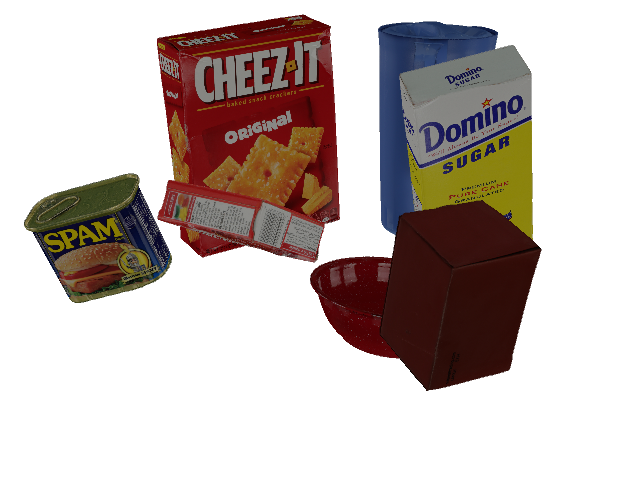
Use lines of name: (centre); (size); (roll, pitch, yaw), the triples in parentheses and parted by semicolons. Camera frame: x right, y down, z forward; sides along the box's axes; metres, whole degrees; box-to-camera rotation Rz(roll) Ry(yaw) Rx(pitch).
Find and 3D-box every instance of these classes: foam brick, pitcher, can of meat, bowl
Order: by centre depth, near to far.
foam brick: (0.068, 0.027, 0.535); (0.052, 0.078, 0.051); (-10, 37, -25)
can of meat: (-0.188, 0.000, 0.917); (0.102, 0.084, 0.057); (-14, 31, 14)
bowl: (0.068, 0.067, 0.999); (0.162, 0.055, 0.162); (5, 19, -2)
pitcher: (0.125, -0.124, 1.218); (0.149, 0.243, 0.145); (-11, 22, -31)

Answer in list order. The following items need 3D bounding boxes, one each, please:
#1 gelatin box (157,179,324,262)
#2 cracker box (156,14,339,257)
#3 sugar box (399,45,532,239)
gelatin box: (-0.049, -0.011, 0.690); (0.073, 0.030, 0.089); (13, -3, 28)
cracker box: (-0.067, -0.106, 1.078); (0.164, 0.214, 0.072); (-15, 27, -24)
sugar box: (0.118, -0.061, 0.840); (0.093, 0.048, 0.176); (-15, -44, -3)
